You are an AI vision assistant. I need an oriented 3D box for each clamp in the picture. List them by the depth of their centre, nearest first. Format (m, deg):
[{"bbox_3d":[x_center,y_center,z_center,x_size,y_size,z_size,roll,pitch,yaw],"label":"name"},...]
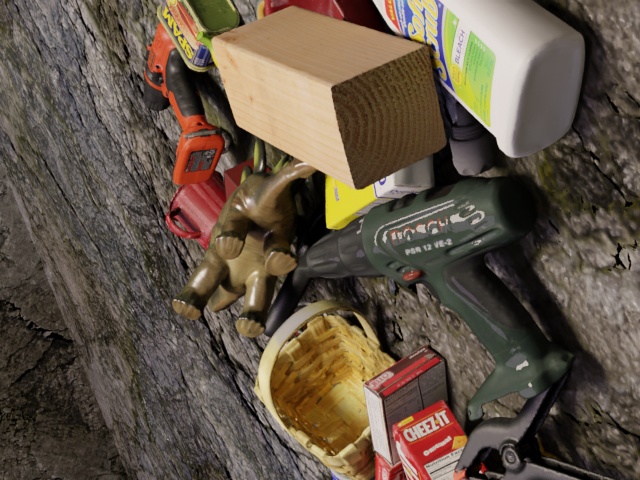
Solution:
[{"bbox_3d":[0.186,0.185,0.982,0.172,0.039,0.120,-22,73,44],"label":"clamp"},{"bbox_3d":[-0.008,0.001,1.220,0.210,0.036,0.164,-48,28,50],"label":"clamp"}]

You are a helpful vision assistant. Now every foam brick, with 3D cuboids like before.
[{"bbox_3d":[-0.086,-0.057,1.359,0.051,0.053,0.078,48,153,33],"label":"foam brick"}]

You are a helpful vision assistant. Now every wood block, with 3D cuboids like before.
[{"bbox_3d":[0.002,-0.124,0.886,0.206,0.090,0.090,32,144,53],"label":"wood block"}]

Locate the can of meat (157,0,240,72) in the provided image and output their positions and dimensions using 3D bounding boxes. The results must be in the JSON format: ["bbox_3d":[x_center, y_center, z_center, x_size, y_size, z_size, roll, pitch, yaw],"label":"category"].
[{"bbox_3d":[-0.140,-0.262,1.245,0.102,0.057,0.084,59,155,9],"label":"can of meat"}]

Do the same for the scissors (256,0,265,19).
[{"bbox_3d":[-0.037,-0.257,1.078,0.096,0.016,0.202,47,152,34],"label":"scissors"}]

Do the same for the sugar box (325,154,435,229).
[{"bbox_3d":[0.051,-0.072,1.011,0.176,0.048,0.093,143,127,-69],"label":"sugar box"}]

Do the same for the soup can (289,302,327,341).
[{"bbox_3d":[-0.025,0.136,1.421,0.068,0.068,0.102,53,156,23],"label":"soup can"}]

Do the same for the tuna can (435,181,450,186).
[{"bbox_3d":[0.114,-0.011,0.998,0.086,0.033,0.086,47,153,33],"label":"tuna can"}]

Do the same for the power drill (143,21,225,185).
[{"bbox_3d":[-0.184,-0.169,1.386,0.185,0.057,0.188,120,134,-59],"label":"power drill"}]

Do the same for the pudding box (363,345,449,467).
[{"bbox_3d":[0.097,0.183,1.178,0.039,0.090,0.113,37,147,46],"label":"pudding box"}]

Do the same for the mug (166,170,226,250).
[{"bbox_3d":[-0.156,-0.033,1.462,0.081,0.117,0.093,46,133,25],"label":"mug"}]

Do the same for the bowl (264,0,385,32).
[{"bbox_3d":[0.014,-0.189,0.990,0.162,0.055,0.162,48,153,33],"label":"bowl"}]

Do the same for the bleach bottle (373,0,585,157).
[{"bbox_3d":[0.095,-0.173,0.826,0.251,0.068,0.102,48,153,37],"label":"bleach bottle"}]

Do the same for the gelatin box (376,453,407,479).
[{"bbox_3d":[0.106,0.257,1.241,0.030,0.089,0.073,46,153,35],"label":"gelatin box"}]

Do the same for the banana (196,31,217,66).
[{"bbox_3d":[-0.061,-0.159,1.181,0.198,0.069,0.037,43,112,21],"label":"banana"}]

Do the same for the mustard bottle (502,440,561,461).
[{"bbox_3d":[0.228,0.269,1.032,0.191,0.058,0.096,62,162,0],"label":"mustard bottle"}]

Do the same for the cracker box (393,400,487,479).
[{"bbox_3d":[0.158,0.301,1.118,0.164,0.072,0.214,73,170,-45],"label":"cracker box"}]

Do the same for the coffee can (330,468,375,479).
[{"bbox_3d":[0.072,0.322,1.372,0.103,0.102,0.140,34,145,49],"label":"coffee can"}]
